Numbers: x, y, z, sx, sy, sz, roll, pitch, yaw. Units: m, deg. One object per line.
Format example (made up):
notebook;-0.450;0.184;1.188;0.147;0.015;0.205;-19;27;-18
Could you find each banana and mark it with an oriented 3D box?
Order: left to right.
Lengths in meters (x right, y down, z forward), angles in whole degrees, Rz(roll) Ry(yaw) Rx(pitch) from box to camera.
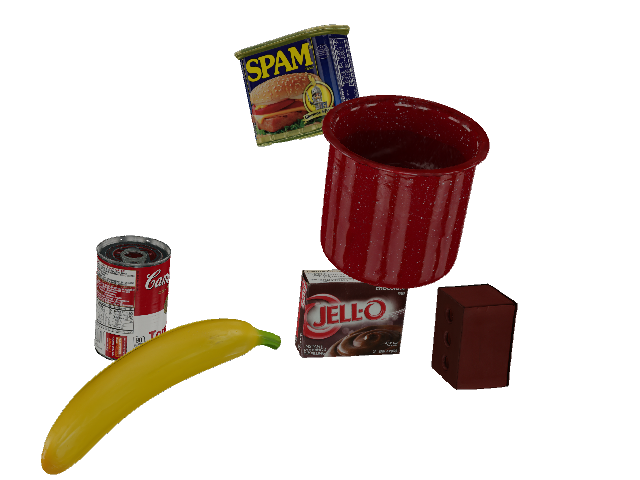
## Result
banana;-0.123;0.105;0.765;0.198;0.069;0.037;-28;39;-2

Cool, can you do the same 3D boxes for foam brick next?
foam brick;0.130;0.082;0.913;0.051;0.078;0.053;-4;18;-20

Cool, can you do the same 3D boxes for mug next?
mug;0.050;-0.031;0.618;0.093;0.081;0.117;24;37;25

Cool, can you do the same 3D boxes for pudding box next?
pudding box;0.033;0.077;1.138;0.113;0.090;0.039;-2;27;-14

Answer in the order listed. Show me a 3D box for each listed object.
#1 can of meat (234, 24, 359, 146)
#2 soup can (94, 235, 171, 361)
can of meat;-0.017;-0.131;0.917;0.102;0.084;0.057;-10;2;34
soup can;-0.176;0.055;0.995;0.068;0.102;0.068;6;21;-2
